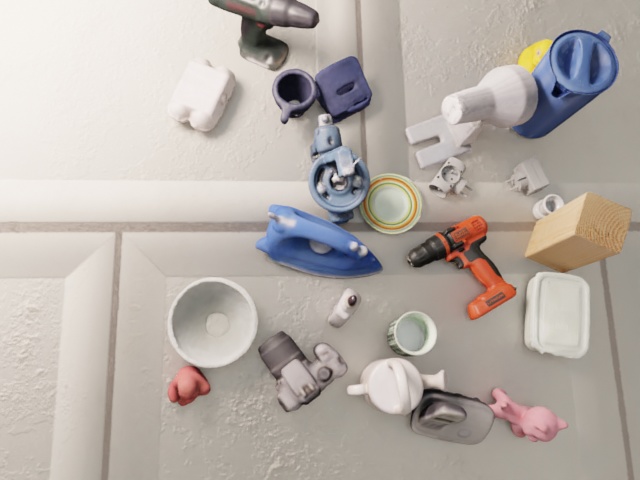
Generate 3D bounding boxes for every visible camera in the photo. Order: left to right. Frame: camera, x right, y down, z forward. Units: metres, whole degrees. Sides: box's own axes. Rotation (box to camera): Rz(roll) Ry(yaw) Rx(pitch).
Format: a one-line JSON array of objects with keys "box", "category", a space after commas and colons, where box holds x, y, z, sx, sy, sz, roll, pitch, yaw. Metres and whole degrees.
[{"box": [-0.040, 0.229, 1.065, 0.143, 0.101, 0.137, -36, 82, -11], "category": "camera"}]

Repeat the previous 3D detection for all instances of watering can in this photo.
[{"box": [0.140, 0.259, 1.025, 0.173, 0.194, 0.101, -27, 80, -10], "category": "watering can"}]

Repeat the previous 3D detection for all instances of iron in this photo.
[{"box": [0.010, 0.004, 1.100, 0.258, 0.141, 0.119, 18, 76, 0], "category": "iron"}]

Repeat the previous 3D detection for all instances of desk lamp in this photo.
[{"box": [0.300, -0.245, 1.143, 0.203, 0.213, 0.118, -22, 79, -9], "category": "desk lamp"}]

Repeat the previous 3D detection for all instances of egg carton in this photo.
[{"box": [-0.243, -0.301, 1.186, 0.107, 0.069, 0.150, 20, 76, 0], "category": "egg carton"}]

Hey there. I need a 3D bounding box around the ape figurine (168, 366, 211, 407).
[{"box": [-0.240, 0.268, 1.045, 0.078, 0.092, 0.076, 6, 77, -3], "category": "ape figurine"}]

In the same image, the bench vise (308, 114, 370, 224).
[{"box": [0.020, -0.149, 1.095, 0.121, 0.219, 0.207, -28, 81, -10], "category": "bench vise"}]

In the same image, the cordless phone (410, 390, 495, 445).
[{"box": [0.248, 0.320, 1.024, 0.147, 0.185, 0.094, 10, 76, -2], "category": "cordless phone"}]

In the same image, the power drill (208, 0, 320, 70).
[{"box": [-0.111, -0.436, 1.156, 0.229, 0.208, 0.076, 23, 76, 1], "category": "power drill"}]

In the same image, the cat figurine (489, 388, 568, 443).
[{"box": [0.385, 0.332, 1.067, 0.128, 0.117, 0.067, 29, 77, 3], "category": "cat figurine"}]

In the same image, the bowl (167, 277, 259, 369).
[{"box": [-0.198, 0.159, 1.082, 0.167, 0.074, 0.167, 1, 77, -4], "category": "bowl"}]

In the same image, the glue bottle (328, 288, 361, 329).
[{"box": [0.051, 0.121, 1.060, 0.037, 0.173, 0.078, 32, 77, 4], "category": "glue bottle"}]

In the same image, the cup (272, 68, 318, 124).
[{"box": [-0.057, -0.280, 1.183, 0.091, 0.095, 0.118, 17, 76, 0], "category": "cup"}]

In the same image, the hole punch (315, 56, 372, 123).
[{"box": [0.051, -0.316, 1.202, 0.109, 0.091, 0.101, -30, 81, -10], "category": "hole punch"}]

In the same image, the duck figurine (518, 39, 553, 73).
[{"box": [0.489, -0.407, 1.261, 0.077, 0.086, 0.105, 32, 77, 3], "category": "duck figurine"}]
